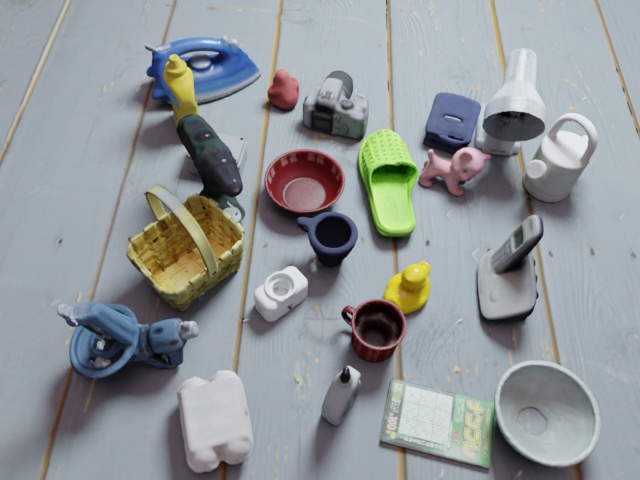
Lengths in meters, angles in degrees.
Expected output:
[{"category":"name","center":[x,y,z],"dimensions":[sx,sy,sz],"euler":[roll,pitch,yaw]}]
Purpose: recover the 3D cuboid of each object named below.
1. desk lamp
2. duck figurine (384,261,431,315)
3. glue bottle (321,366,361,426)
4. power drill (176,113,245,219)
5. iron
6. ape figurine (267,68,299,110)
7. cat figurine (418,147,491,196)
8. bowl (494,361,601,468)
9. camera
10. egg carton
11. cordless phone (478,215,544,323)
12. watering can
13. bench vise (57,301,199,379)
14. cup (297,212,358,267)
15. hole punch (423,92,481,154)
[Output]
[{"category":"desk lamp","center":[0.390,-0.270,1.184],"dimensions":[0.118,0.213,0.203],"euler":[11,59,4]},{"category":"duck figurine","center":[0.162,0.081,1.034],"dimensions":[0.077,0.086,0.105],"euler":[40,65,20]},{"category":"glue bottle","center":[0.036,0.230,0.885],"dimensions":[0.037,0.173,0.078],"euler":[31,62,16]},{"category":"power drill","center":[-0.194,-0.117,1.068],"dimensions":[0.076,0.208,0.229],"euler":[-26,63,-17]},{"category":"iron","center":[-0.260,-0.399,1.278],"dimensions":[0.258,0.141,0.118],"euler":[-16,60,-12]},{"category":"ape figurine","center":[-0.081,-0.344,1.281],"dimensions":[0.078,0.092,0.076],"euler":[-14,60,-11]},{"category":"cat figurine","center":[0.275,-0.153,1.164],"dimensions":[0.127,0.118,0.067],"euler":[16,59,7]},{"category":"bowl","center":[0.355,0.285,0.923],"dimensions":[0.167,0.075,0.167],"euler":[1,58,-2]},{"category":"camera","center":[0.045,-0.311,1.261],"dimensions":[0.143,0.101,0.137],"euler":[15,59,7]},{"category":"egg carton","center":[-0.165,0.284,0.905],"dimensions":[0.107,0.069,0.150],"euler":[-13,60,-10]},{"category":"cordless phone","center":[0.343,0.052,1.001],"dimensions":[0.094,0.185,0.147],"euler":[3,58,0]},{"category":"watering can","center":[0.479,-0.164,1.134],"dimensions":[0.100,0.194,0.173],"euler":[29,62,15]},{"category":"bench vise","center":[-0.308,0.136,0.901],"dimensions":[0.208,0.220,0.121],"euler":[-23,62,-16]},{"category":"cup","center":[0.010,0.004,1.069],"dimensions":[0.117,0.095,0.092],"euler":[22,60,11]},{"category":"hole punch","center":[0.287,-0.252,1.241],"dimensions":[0.108,0.091,0.101],"euler":[17,59,8]}]
